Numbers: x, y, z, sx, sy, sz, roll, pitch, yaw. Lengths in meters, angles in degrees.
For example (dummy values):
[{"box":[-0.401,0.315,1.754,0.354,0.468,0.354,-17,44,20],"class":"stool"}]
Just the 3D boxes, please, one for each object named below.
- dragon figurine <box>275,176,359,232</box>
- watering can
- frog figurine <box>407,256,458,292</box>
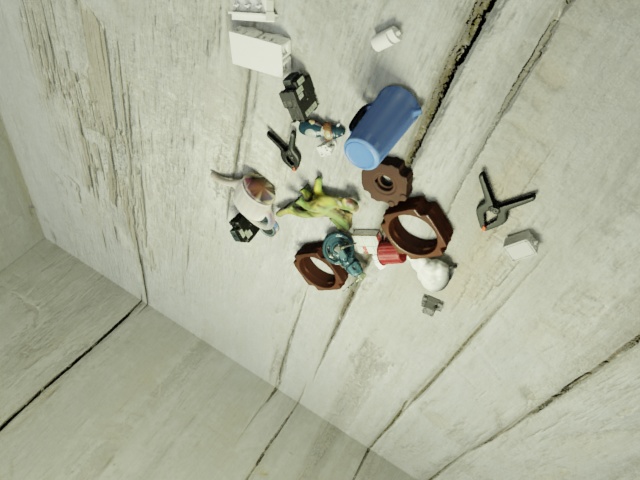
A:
[{"box":[0.006,-0.095,1.895,0.241,0.124,0.405,38,152,-13],"class":"dragon figurine"},{"box":[-0.297,-0.187,2.038,0.348,0.106,0.220,45,142,4],"class":"watering can"},{"box":[0.370,0.102,1.776,0.159,0.124,0.136,28,162,-5],"class":"frog figurine"}]
